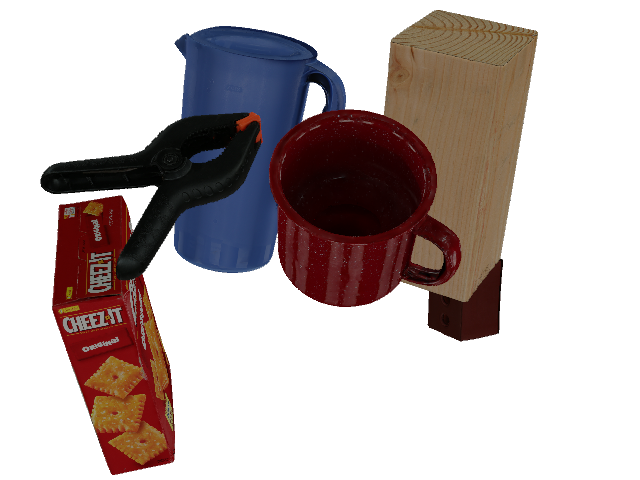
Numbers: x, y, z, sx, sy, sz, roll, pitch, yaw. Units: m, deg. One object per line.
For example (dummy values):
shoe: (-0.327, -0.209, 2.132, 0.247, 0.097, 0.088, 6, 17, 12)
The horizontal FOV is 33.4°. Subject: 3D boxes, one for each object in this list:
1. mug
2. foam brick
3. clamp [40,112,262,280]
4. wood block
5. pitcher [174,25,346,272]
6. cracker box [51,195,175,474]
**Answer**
mug: (0.027, -0.010, 0.615, 0.117, 0.093, 0.081, 24, -32, 13)
foam brick: (0.141, 0.052, 1.043, 0.051, 0.078, 0.053, -11, 19, -33)
clamp: (-0.123, -0.053, 0.811, 0.171, 0.120, 0.039, -40, -21, -28)
wood block: (0.105, -0.068, 0.862, 0.091, 0.206, 0.090, 18, 34, 23)
pitcher: (-0.076, -0.091, 1.105, 0.144, 0.243, 0.149, -2, 25, -27)
cracker box: (-0.195, 0.090, 1.024, 0.072, 0.214, 0.164, -11, 36, -4)
